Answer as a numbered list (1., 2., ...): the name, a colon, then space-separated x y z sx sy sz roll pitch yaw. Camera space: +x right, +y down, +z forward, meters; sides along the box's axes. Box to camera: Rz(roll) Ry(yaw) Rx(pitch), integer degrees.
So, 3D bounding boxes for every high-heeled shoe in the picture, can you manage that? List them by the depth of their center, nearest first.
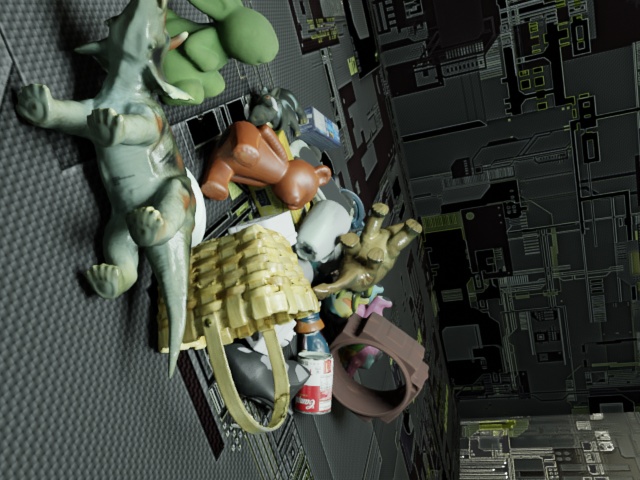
1. high-heeled shoe: -0.093 0.208 0.872 0.145 0.086 0.249 43 -3 -1

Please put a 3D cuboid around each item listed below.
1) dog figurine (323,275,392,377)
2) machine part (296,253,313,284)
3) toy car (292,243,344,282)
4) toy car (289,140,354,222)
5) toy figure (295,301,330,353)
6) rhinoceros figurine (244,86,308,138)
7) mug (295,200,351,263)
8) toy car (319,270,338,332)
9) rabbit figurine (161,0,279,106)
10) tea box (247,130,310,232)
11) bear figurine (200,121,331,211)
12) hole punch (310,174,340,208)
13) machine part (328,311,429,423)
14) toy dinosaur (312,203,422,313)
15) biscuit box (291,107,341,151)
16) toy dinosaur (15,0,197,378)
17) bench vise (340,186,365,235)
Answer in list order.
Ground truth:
1. dog figurine: 0.068 0.204 1.219 0.109 0.191 0.219 -127 -127 -65
2. machine part: -0.070 0.084 0.932 0.243 0.079 0.079 -48 126 -68
3. toy car: -0.001 0.035 1.118 0.161 0.103 0.109 29 55 -64
4. toy car: -0.001 -0.109 1.074 0.201 0.056 0.073 54 42 -14
5. toy figure: -0.018 0.191 1.067 0.064 0.058 0.154 -9 87 -73
6. rhinoceros figurine: -0.084 -0.249 1.050 0.190 0.073 0.112 -61 139 -62
7. mug: -0.002 -0.003 0.989 0.107 0.081 0.109 -51 150 -41
8. toy car: 0.048 0.137 1.295 0.089 0.053 0.201 -66 141 -64
9. rabbit figurine: -0.140 -0.277 0.744 0.121 0.170 0.159 -46 125 -68
10. tea box: -0.082 -0.104 0.994 0.098 0.068 0.169 -71 146 -54
11. bear figurine: -0.078 -0.098 0.861 0.195 0.120 0.132 35 32 -28
12. hole punch: -0.017 -0.081 1.167 0.116 0.092 0.142 164 -82 -67
13. machine part: 0.104 0.267 1.116 0.201 0.201 0.087 36 32 5
14. toy dinosaur: 0.111 0.027 1.097 0.471 0.105 0.198 -31 155 -49
15. biscuit box: -0.008 -0.263 1.295 0.202 0.063 0.059 5 76 -71
16. toy dinosaur: -0.193 -0.069 0.598 0.192 0.131 0.404 -50 135 -65
17. bench vise: 0.062 -0.030 1.272 0.241 0.129 0.223 -98 166 -72
